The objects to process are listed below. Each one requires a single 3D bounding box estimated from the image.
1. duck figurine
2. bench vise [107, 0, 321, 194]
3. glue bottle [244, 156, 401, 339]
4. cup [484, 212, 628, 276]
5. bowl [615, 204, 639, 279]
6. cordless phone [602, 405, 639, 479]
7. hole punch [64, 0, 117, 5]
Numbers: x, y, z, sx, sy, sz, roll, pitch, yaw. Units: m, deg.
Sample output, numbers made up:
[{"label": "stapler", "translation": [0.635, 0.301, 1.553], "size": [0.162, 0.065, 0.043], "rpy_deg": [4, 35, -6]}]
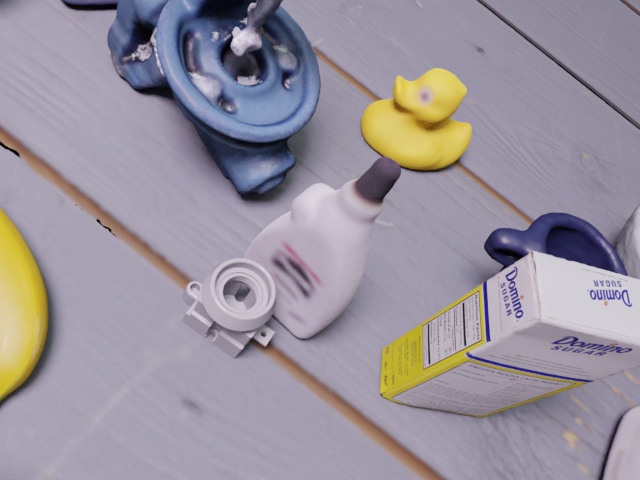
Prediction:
[{"label": "duck figurine", "translation": [0.100, -0.116, 0.523], "size": [0.105, 0.086, 0.077], "rpy_deg": [15, 56, -17]}, {"label": "bench vise", "translation": [-0.075, -0.154, 0.380], "size": [0.207, 0.219, 0.122], "rpy_deg": [36, 53, -1]}, {"label": "glue bottle", "translation": [0.003, 0.001, 0.354], "size": [0.078, 0.173, 0.037], "rpy_deg": [43, 53, 4]}, {"label": "cup", "translation": [0.168, 0.034, 0.461], "size": [0.118, 0.094, 0.091], "rpy_deg": [20, 55, -14]}, {"label": "bowl", "translation": [0.342, 0.043, 0.550], "size": [0.168, 0.074, 0.167], "rpy_deg": [12, 57, -19]}, {"label": "cordless phone", "translation": [0.287, 0.167, 0.382], "size": [0.094, 0.185, 0.148], "rpy_deg": [38, 53, 0]}, {"label": "hole punch", "translation": [-0.181, -0.261, 0.474], "size": [0.109, 0.091, 0.101], "rpy_deg": [-19, 71, -32]}]
